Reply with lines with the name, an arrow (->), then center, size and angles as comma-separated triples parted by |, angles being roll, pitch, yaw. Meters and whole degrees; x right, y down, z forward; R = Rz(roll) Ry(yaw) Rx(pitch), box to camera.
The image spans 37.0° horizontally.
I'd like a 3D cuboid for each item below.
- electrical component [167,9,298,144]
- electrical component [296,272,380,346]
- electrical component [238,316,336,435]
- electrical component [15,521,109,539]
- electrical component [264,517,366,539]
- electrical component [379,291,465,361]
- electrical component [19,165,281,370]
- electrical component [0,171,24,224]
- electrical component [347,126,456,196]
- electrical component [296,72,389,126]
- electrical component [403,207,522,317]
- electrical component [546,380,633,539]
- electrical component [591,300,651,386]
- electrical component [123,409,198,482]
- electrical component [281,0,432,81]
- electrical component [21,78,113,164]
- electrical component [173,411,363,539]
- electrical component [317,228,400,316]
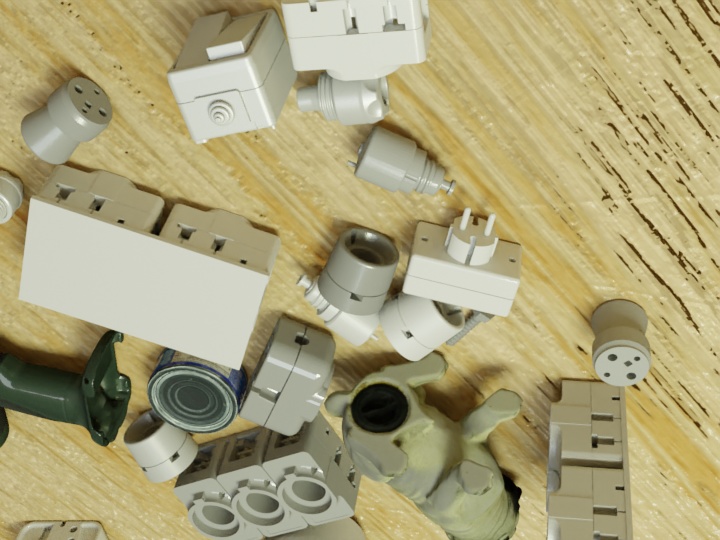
electrical component -> -0.087, -0.132, 0.724 | 0.062, 0.096, 0.061 | -9, 124, 16
electrical component -> -0.017, 0.028, 0.870 | 0.078, 0.040, 0.040 | 35, 125, -15
electrical component -> -0.059, 0.093, 0.920 | 0.059, 0.053, 0.095 | 22, 128, -7
electrical component -> -0.310, 0.303, 1.130 | 0.095, 0.053, 0.059 | -3, 126, 13
electrical component -> -0.044, 0.276, 1.053 | 0.108, 0.060, 0.108 | 5, 128, 7
electrical component -> 0.050, 0.037, 0.856 | 0.047, 0.055, 0.055 | -34, 115, 27
electrical component -> -0.167, -0.004, 0.861 | 0.186, 0.060, 0.105 | 18, 128, -4
electrical component -> -0.291, -0.050, 0.848 | 0.035, 0.061, 0.035 | 5, 128, 7
electrical component -> 0.032, -0.075, 0.781 | 0.078, 0.040, 0.040 | 23, 128, -6
electrical component -> -0.013, -0.122, 0.752 | 0.062, 0.043, 0.043 | -4, 126, 15
electrical component -> 0.082, -0.015, 0.813 | 0.083, 0.047, 0.075 | 14, 128, 0
electrical component -> 0.181, 0.189, 0.863 | 0.060, 0.186, 0.105 | 2, 128, 9
electrical component -> 0.204, 0.057, 0.841 | 0.045, 0.055, 0.045 | 5, 128, 7
electrical component -> -0.186, 0.160, 0.996 | 0.055, 0.055, 0.047 | -18, 118, 23
electrical component -> 0.000, -0.163, 0.713 | 0.089, 0.050, 0.055 | -1, 126, 12
electrical component -> -0.217, -0.111, 0.798 | 0.055, 0.045, 0.045 | -31, 116, 29
electrical component -> -0.086, 0.199, 1.001 | 0.150, 0.061, 0.089 | -20, 121, 24
electrical component -> 0.000, 0.000, 0.837 | 0.055, 0.055, 0.047 | 20, 124, -5
